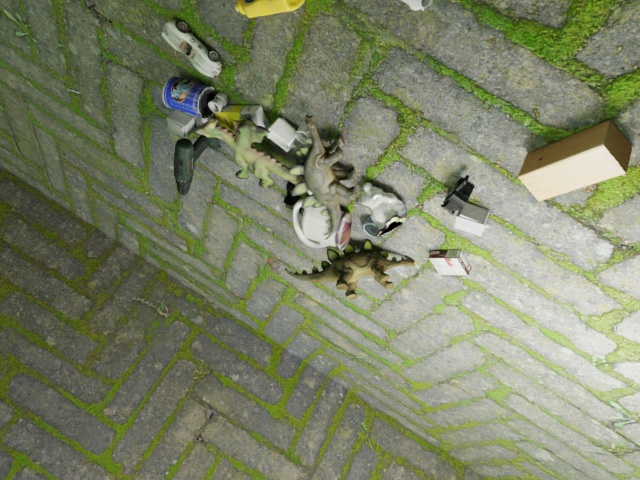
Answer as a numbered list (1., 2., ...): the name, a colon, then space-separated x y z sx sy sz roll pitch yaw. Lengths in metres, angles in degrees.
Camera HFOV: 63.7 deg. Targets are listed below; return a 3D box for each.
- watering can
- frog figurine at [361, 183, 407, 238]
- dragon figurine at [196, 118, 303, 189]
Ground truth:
1. watering can: 0.005 -0.090 1.782 0.225 0.106 0.339 18 134 17
2. frog figurine: 0.194 -0.109 1.610 0.135 0.123 0.162 103 143 -66
3. dragon figurine: -0.194 -0.281 1.622 0.411 0.124 0.238 19 157 10
